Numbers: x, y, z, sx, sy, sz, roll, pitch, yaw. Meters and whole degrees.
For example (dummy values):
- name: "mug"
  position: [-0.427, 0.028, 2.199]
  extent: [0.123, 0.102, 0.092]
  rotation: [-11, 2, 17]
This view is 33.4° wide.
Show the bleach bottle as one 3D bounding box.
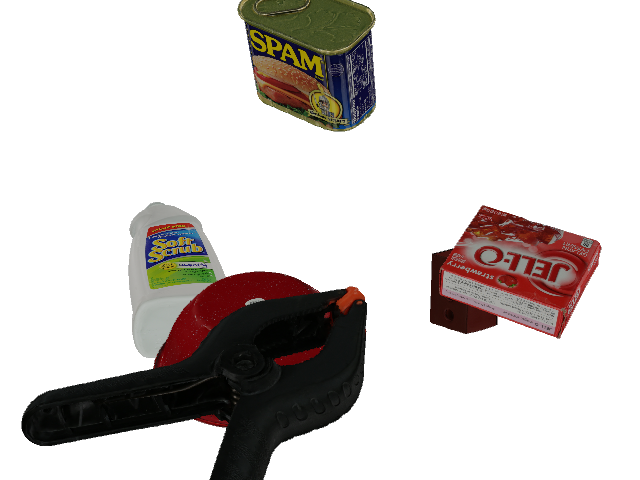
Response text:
- name: "bleach bottle"
  position: [-0.157, 0.025, 1.094]
  extent: [0.102, 0.068, 0.251]
  rotation: [-4, 27, -17]

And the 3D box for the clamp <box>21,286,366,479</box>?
- name: "clamp"
  position: [-0.031, 0.075, 0.476]
  extent: [0.171, 0.039, 0.120]
  rotation: [-26, 50, -31]

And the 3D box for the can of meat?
- name: "can of meat"
  position: [-0.007, -0.137, 0.799]
  extent: [0.102, 0.084, 0.057]
  rotation: [27, 57, 27]

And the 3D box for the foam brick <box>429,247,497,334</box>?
- name: "foam brick"
  position: [0.149, 0.051, 1.104]
  extent: [0.051, 0.078, 0.053]
  rotation: [-14, 20, -41]

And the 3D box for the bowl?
- name: "bowl"
  position: [-0.048, 0.070, 0.804]
  extent: [0.162, 0.055, 0.162]
  rotation: [-2, 30, 1]

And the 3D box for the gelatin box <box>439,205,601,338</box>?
- name: "gelatin box"
  position: [0.135, 0.019, 0.723]
  extent: [0.089, 0.030, 0.073]
  rotation: [19, 47, 22]
